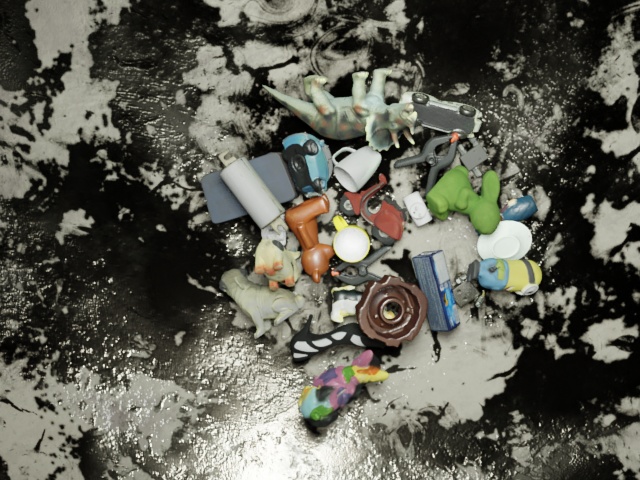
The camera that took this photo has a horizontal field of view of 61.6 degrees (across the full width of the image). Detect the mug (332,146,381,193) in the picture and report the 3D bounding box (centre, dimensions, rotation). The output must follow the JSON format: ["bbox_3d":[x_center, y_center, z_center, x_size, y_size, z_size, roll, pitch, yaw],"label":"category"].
[{"bbox_3d":[0.090,-0.187,1.323,0.107,0.080,0.110,-39,67,-17],"label":"mug"}]

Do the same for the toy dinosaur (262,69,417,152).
[{"bbox_3d":[0.057,-0.301,1.286,0.405,0.131,0.192,3,109,29],"label":"toy dinosaur"}]

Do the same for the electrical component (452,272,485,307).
[{"bbox_3d":[0.369,0.127,1.358,0.078,0.045,0.102,-33,94,10],"label":"electrical component"}]

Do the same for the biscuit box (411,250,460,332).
[{"bbox_3d":[0.293,0.129,1.351,0.063,0.059,0.202,-7,101,47],"label":"biscuit box"}]

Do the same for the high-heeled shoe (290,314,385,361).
[{"bbox_3d":[0.045,0.285,1.414,0.249,0.086,0.145,17,105,9],"label":"high-heeled shoe"}]

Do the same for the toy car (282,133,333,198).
[{"bbox_3d":[-0.017,-0.191,1.325,0.109,0.103,0.161,-8,106,49],"label":"toy car"}]

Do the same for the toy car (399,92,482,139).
[{"bbox_3d":[0.286,-0.299,1.287,0.202,0.056,0.073,16,123,4],"label":"toy car"}]

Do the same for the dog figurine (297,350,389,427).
[{"bbox_3d":[0.067,0.372,1.381,0.219,0.191,0.108,-38,87,27],"label":"dog figurine"}]

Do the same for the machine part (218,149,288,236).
[{"bbox_3d":[-0.164,-0.112,1.299,0.079,0.079,0.243,-37,94,12],"label":"machine part"}]

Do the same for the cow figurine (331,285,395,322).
[{"bbox_3d":[0.111,0.168,1.392,0.167,0.068,0.098,3,94,6],"label":"cow figurine"}]

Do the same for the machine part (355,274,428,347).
[{"bbox_3d":[0.176,0.173,1.328,0.179,0.056,0.179,-1,95,-9],"label":"machine part"}]

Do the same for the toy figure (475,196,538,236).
[{"bbox_3d":[0.451,-0.056,1.311,0.154,0.058,0.064,-26,89,16],"label":"toy figure"}]

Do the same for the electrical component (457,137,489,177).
[{"bbox_3d":[0.378,-0.203,1.312,0.063,0.021,0.094,-34,93,11],"label":"electrical component"}]

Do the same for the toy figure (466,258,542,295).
[{"bbox_3d":[0.451,0.083,1.307,0.180,0.082,0.089,12,98,-6],"label":"toy figure"}]

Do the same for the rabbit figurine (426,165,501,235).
[{"bbox_3d":[0.362,-0.088,1.284,0.170,0.121,0.159,41,82,19],"label":"rabbit figurine"}]

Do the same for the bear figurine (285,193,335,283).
[{"bbox_3d":[-0.007,-0.002,1.351,0.132,0.120,0.195,-25,97,7],"label":"bear figurine"}]

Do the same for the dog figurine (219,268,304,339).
[{"bbox_3d":[-0.153,0.134,1.399,0.172,0.121,0.190,-32,86,0],"label":"dog figurine"}]

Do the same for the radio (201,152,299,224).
[{"bbox_3d":[-0.181,-0.134,1.375,0.230,0.073,0.131,-17,96,9],"label":"radio"}]

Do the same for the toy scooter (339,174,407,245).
[{"bbox_3d":[0.150,-0.083,1.339,0.184,0.075,0.135,38,101,5],"label":"toy scooter"}]

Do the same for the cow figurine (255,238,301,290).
[{"bbox_3d":[-0.103,0.056,1.347,0.086,0.194,0.127,-12,61,12],"label":"cow figurine"}]
